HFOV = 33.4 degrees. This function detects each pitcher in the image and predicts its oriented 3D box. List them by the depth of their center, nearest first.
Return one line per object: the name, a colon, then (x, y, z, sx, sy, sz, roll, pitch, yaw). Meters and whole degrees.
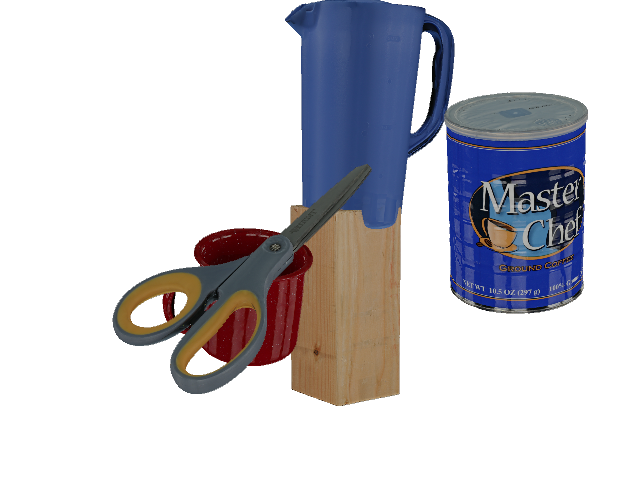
pitcher: (0.050, -0.136, 1.149, 0.149, 0.243, 0.144, 7, 11, 26)

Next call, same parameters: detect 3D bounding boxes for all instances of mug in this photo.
mug: (-0.067, 0.047, 0.841, 0.117, 0.081, 0.093, -5, 27, -23)

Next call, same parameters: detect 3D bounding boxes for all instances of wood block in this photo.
wood block: (0.026, 0.064, 1.165, 0.090, 0.206, 0.091, -5, 9, -37)

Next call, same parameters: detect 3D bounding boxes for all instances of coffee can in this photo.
coffee can: (0.147, -0.030, 0.801, 0.103, 0.140, 0.103, -4, 22, 2)

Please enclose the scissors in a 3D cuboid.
scissors: (-0.047, 0.009, 0.624, 0.096, 0.016, 0.201, 11, 44, 18)
